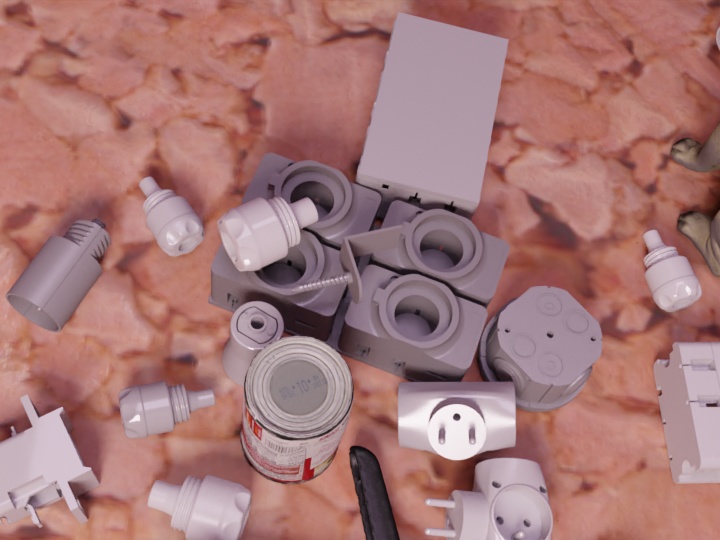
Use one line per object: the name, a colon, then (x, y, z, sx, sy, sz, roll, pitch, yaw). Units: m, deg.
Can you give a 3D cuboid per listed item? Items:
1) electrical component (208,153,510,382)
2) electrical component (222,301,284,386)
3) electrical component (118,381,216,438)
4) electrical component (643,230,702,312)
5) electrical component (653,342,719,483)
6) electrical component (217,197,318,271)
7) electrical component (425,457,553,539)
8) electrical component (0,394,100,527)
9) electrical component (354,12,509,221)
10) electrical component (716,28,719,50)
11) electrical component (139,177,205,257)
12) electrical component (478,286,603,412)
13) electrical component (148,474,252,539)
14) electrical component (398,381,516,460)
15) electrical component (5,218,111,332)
electrical component: (0.000, 0.000, 0.757, 0.186, 0.060, 0.105, 21, 63, 3)
electrical component: (-0.070, 0.048, 0.721, 0.044, 0.065, 0.044, 3, 64, -6)
electrical component: (-0.127, 0.090, 0.711, 0.061, 0.035, 0.035, -10, 66, -15)
electrical component: (0.229, -0.002, 0.803, 0.035, 0.035, 0.061, -12, 64, -13)
electrical component: (0.246, 0.099, 0.747, 0.056, 0.050, 0.089, 0, 64, -7)
electrical component: (-0.058, -0.028, 0.703, 0.062, 0.043, 0.043, -26, 70, -19)
electrical component: (0.080, 0.162, 0.695, 0.079, 0.044, 0.077, 8, 63, -13)
electrical component: (-0.205, 0.125, 0.678, 0.064, 0.042, 0.081, -25, 69, -16)
electrical component: (0.053, -0.109, 0.816, 0.089, 0.061, 0.150, 14, 63, -1)
electrical component: (0.346, -0.214, 0.917, 0.043, 0.043, 0.081, 43, 66, 13)
electrical component: (-0.139, -0.041, 0.773, 0.035, 0.035, 0.061, -29, 68, -20)
electrical component: (0.126, 0.055, 0.752, 0.080, 0.051, 0.080, 3, 64, -6)
electrical component: (-0.102, 0.150, 0.679, 0.062, 0.043, 0.043, 17, 63, 2)
electrical component: (0.063, 0.100, 0.701, 0.077, 0.079, 0.044, -1, 100, 5)
electrical component: (-0.201, -0.002, 0.740, 0.043, 0.043, 0.081, 27, 64, 6)
